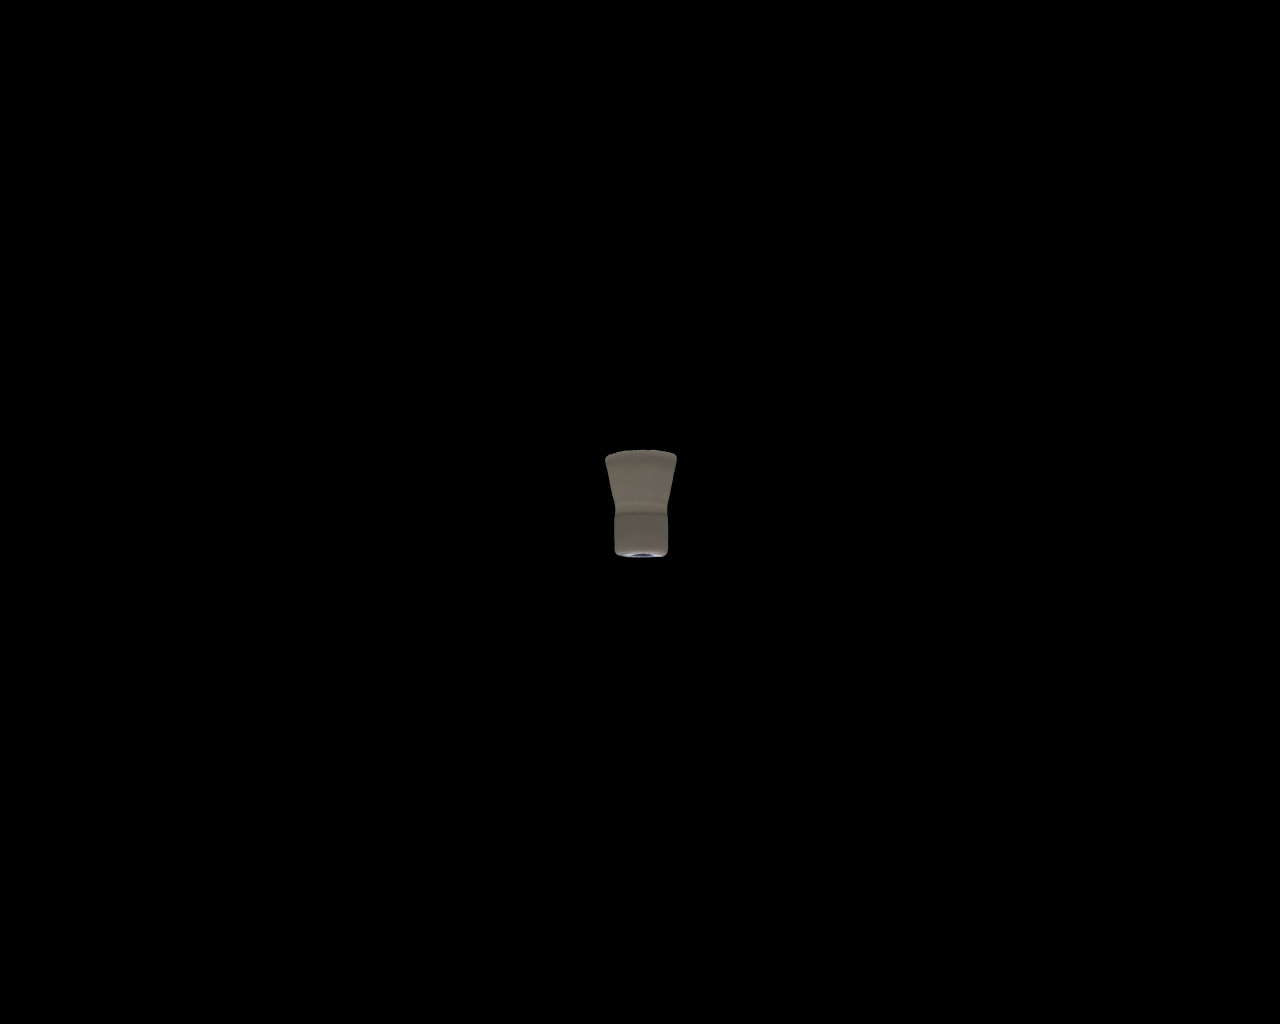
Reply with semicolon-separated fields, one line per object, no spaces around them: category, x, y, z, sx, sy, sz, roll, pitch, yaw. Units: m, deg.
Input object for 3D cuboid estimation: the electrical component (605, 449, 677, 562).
electrical component;0.001;-0.003;0.650;0.044;0.065;0.044;0;-7;0
